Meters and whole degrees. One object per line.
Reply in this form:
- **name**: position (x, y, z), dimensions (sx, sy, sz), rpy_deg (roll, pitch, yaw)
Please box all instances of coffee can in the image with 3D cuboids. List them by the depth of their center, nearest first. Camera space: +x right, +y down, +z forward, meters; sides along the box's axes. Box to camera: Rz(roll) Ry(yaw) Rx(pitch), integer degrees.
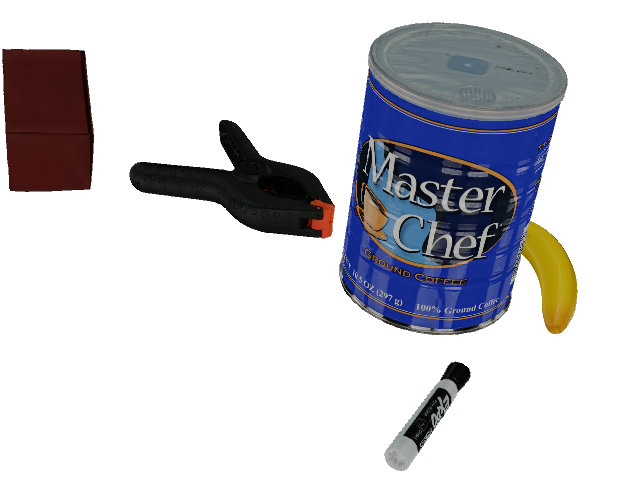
- **coffee can**: position (0.069, -0.034, 0.586), dimensions (0.102, 0.140, 0.103), rpy_deg (5, 34, -3)

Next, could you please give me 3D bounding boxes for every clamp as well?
- **clamp**: position (-0.067, -0.043, 0.857), dimensions (0.120, 0.039, 0.172), rpy_deg (-31, 45, -32)

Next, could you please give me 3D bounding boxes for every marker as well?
- **marker**: position (0.080, 0.123, 0.769), dimensions (0.020, 0.020, 0.120), rpy_deg (0, 25, 32)

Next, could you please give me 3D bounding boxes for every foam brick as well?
- **foam brick**: position (-0.171, -0.075, 0.670), dimensions (0.051, 0.078, 0.053), rpy_deg (-2, -39, -16)

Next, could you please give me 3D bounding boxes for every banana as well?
- **banana**: position (0.227, 0.026, 1.122), dimensions (0.069, 0.037, 0.198), rpy_deg (-29, 38, -1)
